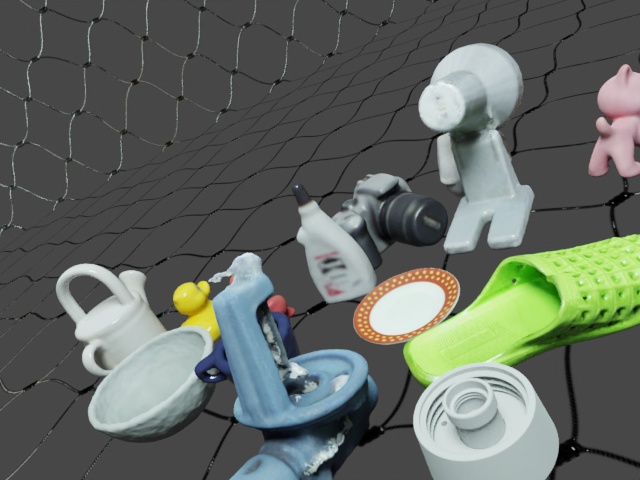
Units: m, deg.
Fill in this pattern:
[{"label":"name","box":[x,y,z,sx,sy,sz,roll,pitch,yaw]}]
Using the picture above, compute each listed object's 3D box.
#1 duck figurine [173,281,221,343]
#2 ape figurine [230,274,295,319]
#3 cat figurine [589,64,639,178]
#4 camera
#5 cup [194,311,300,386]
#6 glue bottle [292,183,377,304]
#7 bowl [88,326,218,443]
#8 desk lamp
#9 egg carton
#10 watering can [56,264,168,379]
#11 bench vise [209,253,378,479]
[{"label":"duck figurine","box":[-0.183,0.105,0.834,0.077,0.086,0.105,-11,30,34]},{"label":"ape figurine","box":[-0.089,0.081,0.775,0.076,0.092,0.077,-36,26,-16]},{"label":"cat figurine","box":[0.377,-0.157,0.718,0.128,0.118,0.067,-43,28,-29]},{"label":"camera","box":[0.095,-0.031,0.789,0.143,0.101,0.136,-38,26,-20]},{"label":"cup","box":[-0.067,0.145,0.623,0.117,0.095,0.091,-26,25,5]},{"label":"glue bottle","box":[0.007,0.003,0.729,0.078,0.173,0.037,-19,26,20]},{"label":"bowl","box":[-0.187,0.186,0.695,0.167,0.075,0.167,-23,25,12]},{"label":"desk lamp","box":[0.198,-0.125,0.727,0.117,0.214,0.203,-11,30,33]},{"label":"egg carton","box":[0.232,-0.126,0.868,0.107,0.069,0.150,-20,26,18]},{"label":"watering can","box":[-0.286,0.111,0.800,0.101,0.194,0.172,-29,24,-2]},{"label":"bench vise","box":[-0.029,0.132,0.457,0.121,0.220,0.207,-20,26,19]}]
